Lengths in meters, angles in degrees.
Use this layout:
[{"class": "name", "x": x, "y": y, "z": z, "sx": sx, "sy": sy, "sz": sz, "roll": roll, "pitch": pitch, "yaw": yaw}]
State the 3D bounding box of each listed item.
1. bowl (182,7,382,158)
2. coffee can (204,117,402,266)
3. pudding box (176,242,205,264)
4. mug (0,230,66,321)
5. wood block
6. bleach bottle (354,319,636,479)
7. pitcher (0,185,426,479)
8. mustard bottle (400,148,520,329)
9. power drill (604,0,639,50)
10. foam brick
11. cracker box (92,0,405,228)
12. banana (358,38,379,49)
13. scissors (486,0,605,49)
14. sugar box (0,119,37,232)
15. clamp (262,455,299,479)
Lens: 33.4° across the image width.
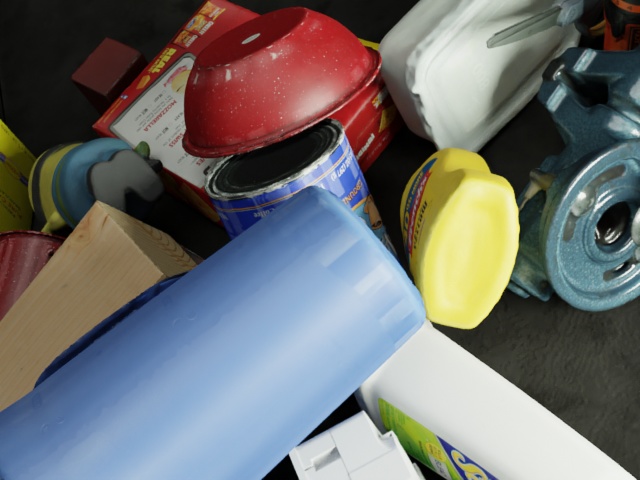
[{"class": "bowl", "x": -0.039, "y": -0.124, "z": 0.778, "sx": 0.162, "sy": 0.055, "sz": 0.162, "roll": -21, "pitch": 26, "yaw": 11}, {"class": "coffee can", "x": -0.005, "y": 0.001, "z": 0.739, "sx": 0.103, "sy": 0.140, "sz": 0.103, "roll": -20, "pitch": 25, "yaw": 10}, {"class": "pudding box", "x": -0.106, "y": 0.060, "z": 0.825, "sx": 0.114, "sy": 0.039, "sz": 0.090, "roll": 28, "pitch": 75, "yaw": 35}, {"class": "mug", "x": -0.221, "y": 0.045, "z": 0.845, "sx": 0.117, "sy": 0.093, "sz": 0.081, "roll": -31, "pitch": 45, "yaw": 54}, {"class": "wood block", "x": -0.174, "y": 0.087, "z": 0.769, "sx": 0.206, "sy": 0.090, "sz": 0.091, "roll": -50, "pitch": 57, "yaw": 6}, {"class": "bleach bottle", "x": 0.132, "y": 0.140, "z": 0.633, "sx": 0.251, "sy": 0.102, "sz": 0.068, "roll": 32, "pitch": 66, "yaw": 36}, {"class": "pitcher", "x": -0.066, "y": 0.076, "z": 0.629, "sx": 0.243, "sy": 0.145, "sz": 0.149, "roll": -40, "pitch": 84, "yaw": -4}, {"class": "mustard bottle", "x": 0.089, "y": -0.013, "z": 0.732, "sx": 0.058, "sy": 0.191, "sz": 0.096, "roll": 11, "pitch": 104, "yaw": -3}, {"class": "power drill", "x": 0.292, "y": -0.179, "z": 0.737, "sx": 0.188, "sy": 0.184, "sz": 0.057, "roll": 0, "pitch": 69, "yaw": 12}, {"class": "foam brick", "x": -0.175, "y": -0.133, "z": 0.958, "sx": 0.051, "sy": 0.078, "sz": 0.053, "roll": 29, "pitch": 73, "yaw": 33}, {"class": "cracker box", "x": -0.060, "y": -0.097, "z": 0.890, "sx": 0.214, "sy": 0.072, "sz": 0.164, "roll": 30, "pitch": 74, "yaw": 34}, {"class": "banana", "x": 0.041, "y": -0.161, "z": 0.914, "sx": 0.198, "sy": 0.037, "sz": 0.069, "roll": 16, "pitch": 48, "yaw": 29}, {"class": "scissors", "x": 0.189, "y": -0.183, "z": 0.774, "sx": 0.016, "sy": 0.201, "sz": 0.096, "roll": 39, "pitch": 119, "yaw": 25}, {"class": "sugar box", "x": -0.291, "y": -0.019, "z": 0.922, "sx": 0.048, "sy": 0.093, "sz": 0.176, "roll": -15, "pitch": 55, "yaw": 14}, {"class": "clamp", "x": -0.082, "y": 0.155, "z": 0.753, "sx": 0.171, "sy": 0.039, "sz": 0.120, "roll": -34, "pitch": 53, "yaw": -1}]
